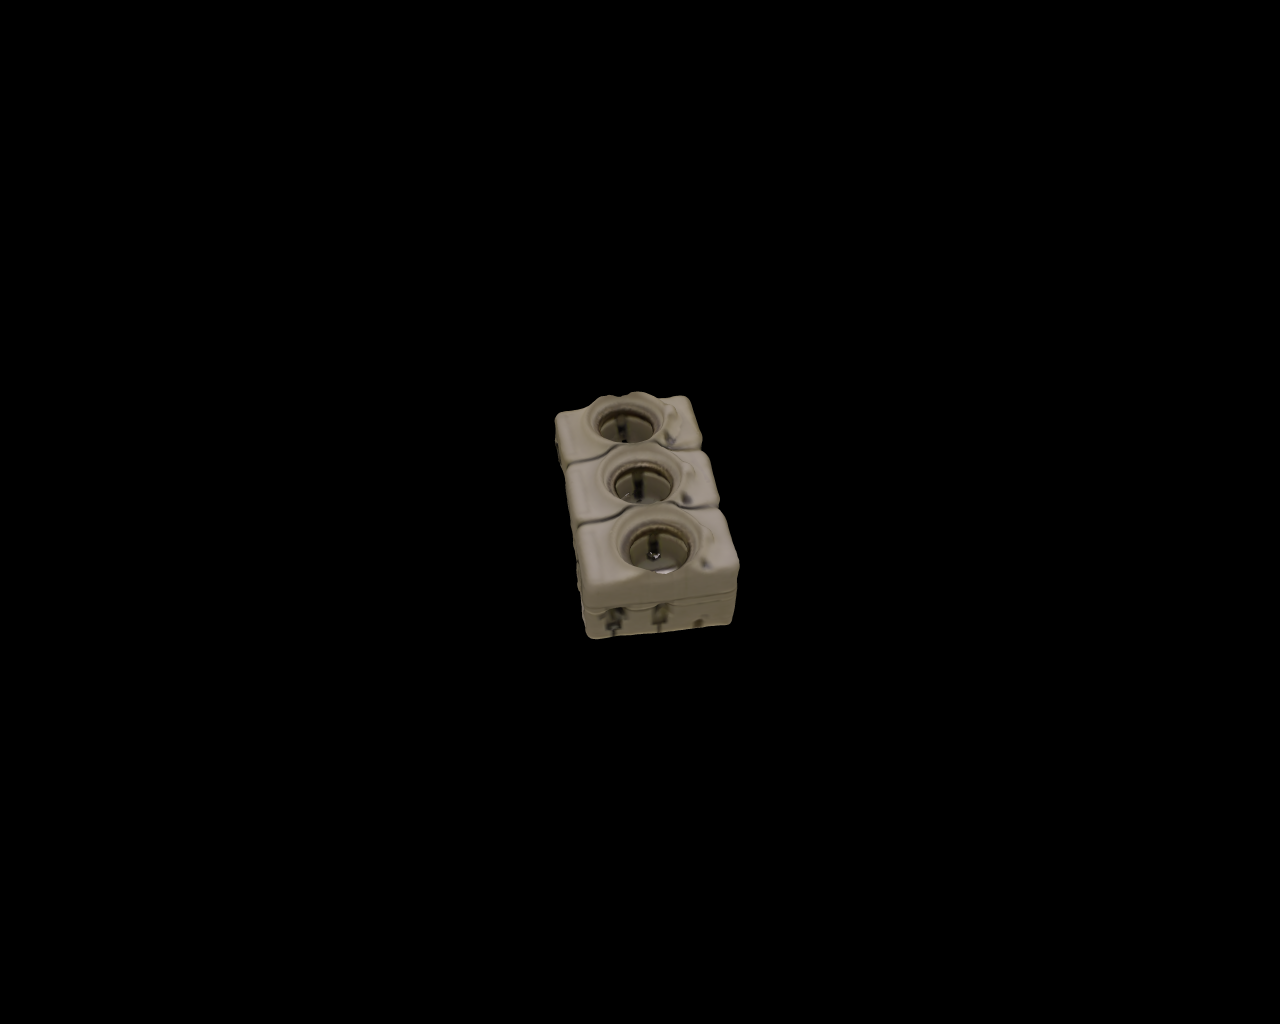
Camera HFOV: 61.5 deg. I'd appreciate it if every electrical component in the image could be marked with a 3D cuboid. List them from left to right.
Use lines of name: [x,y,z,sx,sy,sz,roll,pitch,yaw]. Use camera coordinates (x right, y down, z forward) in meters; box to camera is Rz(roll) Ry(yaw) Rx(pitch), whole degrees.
electrical component: [0.001,-0.003,0.650,0.089,0.150,0.061,-7,-43,-7]
